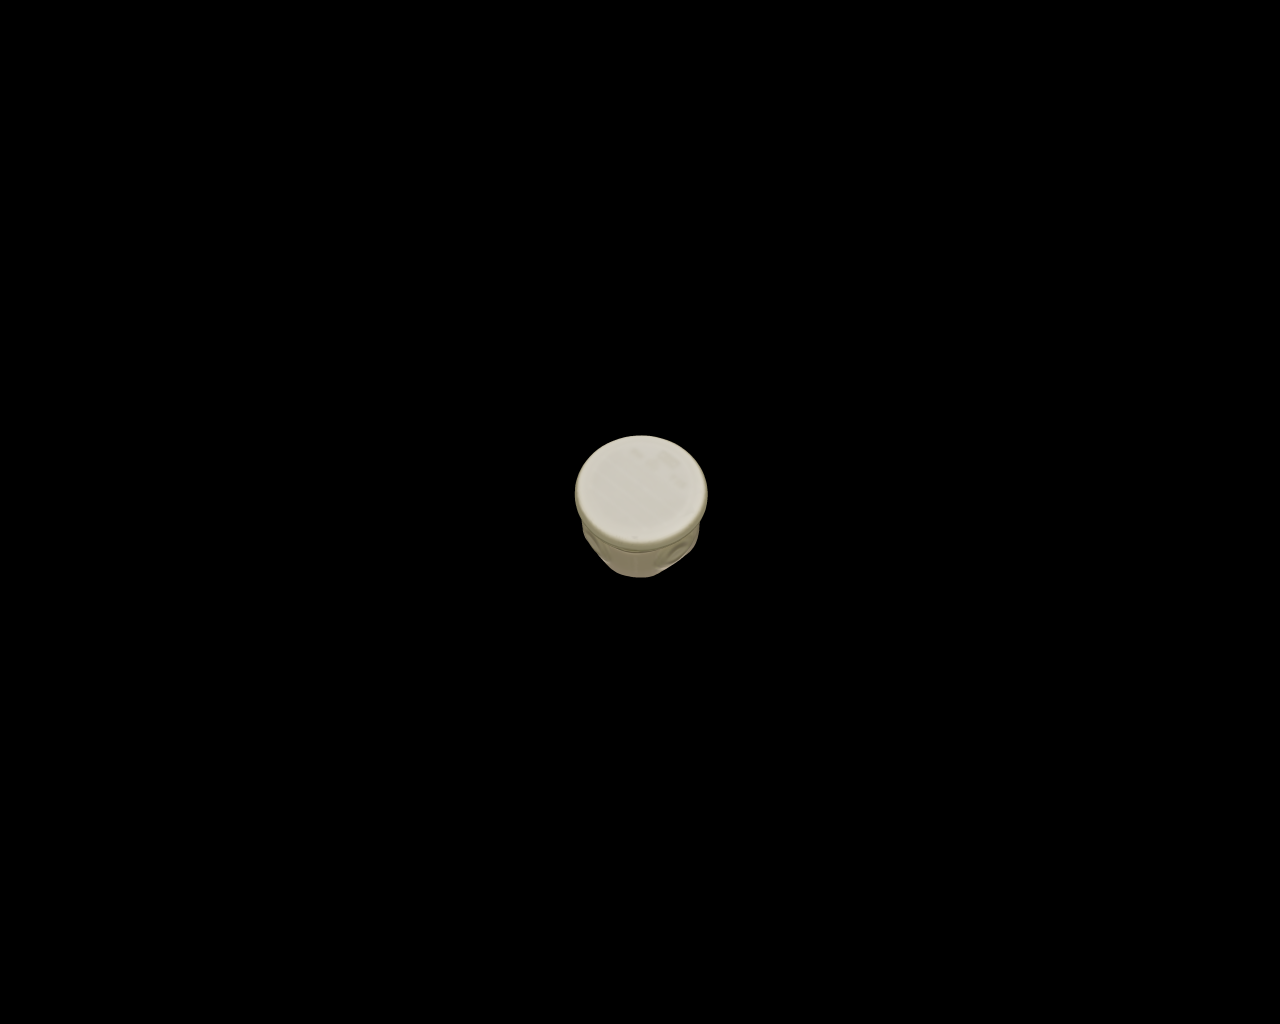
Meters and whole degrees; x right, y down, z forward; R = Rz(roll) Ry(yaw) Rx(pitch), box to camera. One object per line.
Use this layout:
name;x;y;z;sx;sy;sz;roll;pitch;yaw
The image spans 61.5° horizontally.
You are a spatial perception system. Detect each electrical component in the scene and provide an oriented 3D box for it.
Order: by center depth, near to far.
electrical component;0.001;-0.003;0.650;0.080;0.080;0.051;0;-31;0
